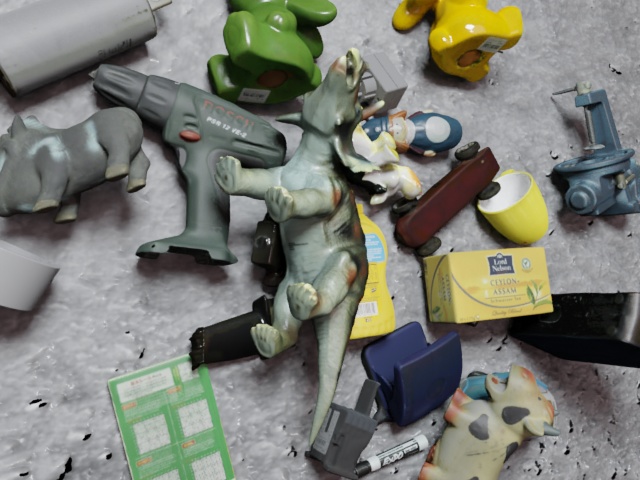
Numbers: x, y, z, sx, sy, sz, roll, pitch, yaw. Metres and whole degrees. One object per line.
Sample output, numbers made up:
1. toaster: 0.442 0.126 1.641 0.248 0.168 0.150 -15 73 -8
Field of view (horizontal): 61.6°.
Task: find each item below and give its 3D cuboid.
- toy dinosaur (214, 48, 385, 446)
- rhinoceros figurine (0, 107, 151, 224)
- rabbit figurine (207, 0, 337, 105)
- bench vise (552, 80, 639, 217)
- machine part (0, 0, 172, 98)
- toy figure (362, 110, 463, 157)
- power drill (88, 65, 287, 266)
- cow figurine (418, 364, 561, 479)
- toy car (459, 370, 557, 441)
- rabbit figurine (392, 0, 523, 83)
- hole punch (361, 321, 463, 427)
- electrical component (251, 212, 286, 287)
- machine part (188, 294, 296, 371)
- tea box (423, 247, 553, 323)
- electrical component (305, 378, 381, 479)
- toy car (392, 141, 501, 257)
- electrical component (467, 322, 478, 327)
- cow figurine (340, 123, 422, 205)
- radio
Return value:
1. toy dinosaur: 0.003 0.004 0.610 0.192 0.131 0.404 -20 109 -44
2. rhinoceros figurine: -0.266 -0.076 0.530 0.190 0.073 0.112 -17 86 -1
3. rabbit figurine: -0.059 -0.266 0.660 0.159 0.121 0.170 -5 72 -19
4. bench vise: 0.473 -0.148 0.893 0.224 0.129 0.240 -21 100 -25
5. machine part: -0.268 -0.221 0.575 0.243 0.079 0.079 -34 99 -25
6. toy figure: 0.129 -0.155 0.767 0.154 0.057 0.064 -4 62 -24
7. power drill: -0.158 -0.077 0.618 0.232 0.086 0.207 11 73 -24
8. cow figurine: 0.220 0.249 0.690 0.127 0.085 0.194 25 104 16
9. toy car: 0.281 0.247 0.770 0.161 0.103 0.109 5 84 -23
10. rabbit figurine: 0.192 -0.337 0.801 0.162 0.122 0.173 -2 71 -16
11. hole punch: 0.133 0.180 0.717 0.142 0.092 0.115 -24 98 -29
12. electrical component: -0.047 0.008 0.662 0.045 0.078 0.102 6 74 16
13. machine part: -0.091 0.113 0.640 0.139 0.039 0.084 -13 99 -39
14. tea box: 0.239 0.064 0.763 0.170 0.068 0.098 -4 84 -22
15. electrical component: 0.034 0.227 0.671 0.047 0.075 0.119 27 78 -21
16. toy car: 0.185 -0.063 0.784 0.202 0.053 0.089 -42 107 -18
17. electrical component: 0.235 0.080 0.810 0.063 0.021 0.094 39 71 -16
18. cow figurine: 0.057 -0.102 0.715 0.098 0.068 0.167 -39 106 21
19. radio: 0.395 0.128 0.768 0.131 0.229 0.073 24 74 -16
